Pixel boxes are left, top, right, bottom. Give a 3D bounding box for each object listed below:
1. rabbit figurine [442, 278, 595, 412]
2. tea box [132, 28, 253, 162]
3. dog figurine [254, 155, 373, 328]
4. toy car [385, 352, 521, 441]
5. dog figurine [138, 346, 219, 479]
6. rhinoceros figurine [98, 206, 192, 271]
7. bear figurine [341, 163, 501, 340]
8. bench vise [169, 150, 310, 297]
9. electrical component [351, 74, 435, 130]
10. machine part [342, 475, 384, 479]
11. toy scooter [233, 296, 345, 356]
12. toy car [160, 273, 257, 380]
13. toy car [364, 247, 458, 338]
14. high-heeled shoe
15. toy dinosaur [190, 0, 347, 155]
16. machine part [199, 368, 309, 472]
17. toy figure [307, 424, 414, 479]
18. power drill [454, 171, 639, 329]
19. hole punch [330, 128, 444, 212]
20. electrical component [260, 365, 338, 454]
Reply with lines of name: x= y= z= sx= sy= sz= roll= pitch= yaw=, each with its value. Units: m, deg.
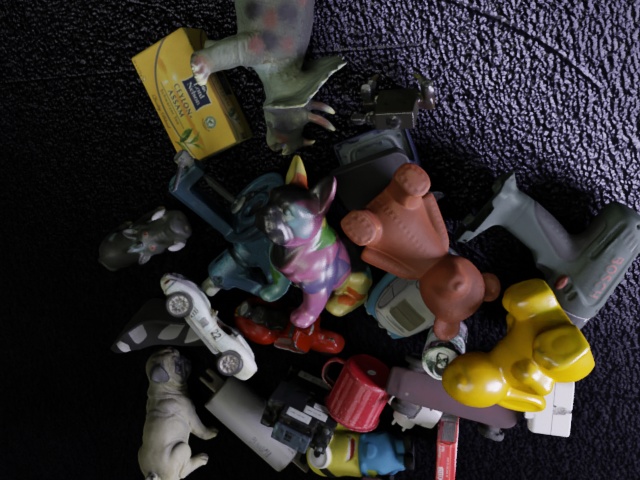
rabbit figurine: x=0.235 y=0.149 z=0.669 sx=0.173 sy=0.122 sz=0.162 roll=-30 pitch=140 yaw=6
tea box: x=-0.182 y=-0.203 z=0.775 sx=0.098 sy=0.068 sz=0.169 roll=-22 pitch=99 yaw=23
dog figurine: x=-0.001 y=-0.002 z=0.711 sx=0.109 sy=0.191 sz=0.219 roll=40 pitch=133 yaw=41
toy car: x=0.195 y=0.226 z=0.788 sx=0.202 sy=0.053 sz=0.089 roll=15 pitch=98 yaw=-2
dog figurine: x=-0.272 y=0.300 z=0.922 sx=0.121 sy=0.172 sz=0.190 roll=-13 pitch=111 yaw=10
rhinoceros figurine: x=-0.276 y=-0.005 z=0.849 sx=0.190 sy=0.112 sz=0.073 roll=-18 pitch=100 yaw=30
bear figurine: x=0.127 y=0.022 z=0.646 sx=0.120 sy=0.132 sz=0.196 roll=-39 pitch=81 yaw=1
bench vise: x=-0.127 y=-0.029 z=0.766 sx=0.224 sy=0.129 sz=0.240 roll=-36 pitch=126 yaw=17
electrical component: x=0.096 y=-0.181 z=0.696 sx=0.102 sy=0.078 sz=0.045 roll=6 pitch=134 yaw=22
machine part: x=0.117 y=0.469 z=0.854 sx=0.201 sy=0.087 sz=0.201 roll=10 pitch=135 yaw=8
toy scooter: x=-0.052 y=0.128 z=0.810 sx=0.184 sy=0.135 sz=0.075 roll=16 pitch=76 yaw=9
toy car: x=-0.168 y=0.128 z=0.810 sx=0.056 sy=0.073 sz=0.201 roll=-38 pitch=103 yaw=-6
toy car: x=0.131 y=0.080 z=0.752 sx=0.161 sy=0.103 sz=0.109 roll=-42 pitch=91 yaw=23
high-heeled shoe: x=-0.247 y=0.165 z=0.923 sx=0.145 sy=0.086 sz=0.249 roll=44 pitch=123 yaw=-15
toy dinosaur: x=-0.068 y=-0.310 z=0.682 sx=0.192 sy=0.131 sz=0.404 roll=-3 pitch=100 yaw=0
machine part: x=-0.110 y=0.309 z=0.919 sx=0.243 sy=0.079 sz=0.079 roll=42 pitch=115 yaw=1
toy figure: x=0.064 y=0.351 z=0.876 sx=0.180 sy=0.082 sz=0.089 roll=-4 pitch=118 yaw=14
power drill: x=0.281 y=0.025 z=0.698 sx=0.207 sy=0.086 sz=0.232 roll=37 pitch=117 yaw=8
hole punch: x=0.082 y=-0.090 z=0.729 sx=0.142 sy=0.092 sz=0.115 roll=-19 pitch=131 yaw=20
electrical component: x=-0.025 y=0.270 z=0.848 sx=0.115 sy=0.134 sz=0.058 roll=22 pitch=113 yaw=12
